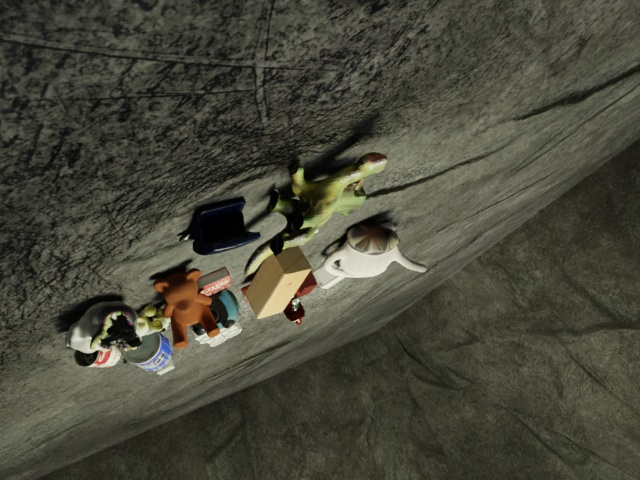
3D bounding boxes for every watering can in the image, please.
[{"bbox_3d":[0.185,0.044,1.572,0.348,0.106,0.219,-2,145,-11],"label":"watering can"}]

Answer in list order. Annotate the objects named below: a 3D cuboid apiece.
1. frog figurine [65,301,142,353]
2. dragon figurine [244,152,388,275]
[{"bbox_3d":[-0.484,0.189,1.131,0.159,0.122,0.138,2,-167,37],"label":"frog figurine"},{"bbox_3d":[0.003,-0.055,1.100,0.244,0.124,0.402,-9,153,-38],"label":"dragon figurine"}]
